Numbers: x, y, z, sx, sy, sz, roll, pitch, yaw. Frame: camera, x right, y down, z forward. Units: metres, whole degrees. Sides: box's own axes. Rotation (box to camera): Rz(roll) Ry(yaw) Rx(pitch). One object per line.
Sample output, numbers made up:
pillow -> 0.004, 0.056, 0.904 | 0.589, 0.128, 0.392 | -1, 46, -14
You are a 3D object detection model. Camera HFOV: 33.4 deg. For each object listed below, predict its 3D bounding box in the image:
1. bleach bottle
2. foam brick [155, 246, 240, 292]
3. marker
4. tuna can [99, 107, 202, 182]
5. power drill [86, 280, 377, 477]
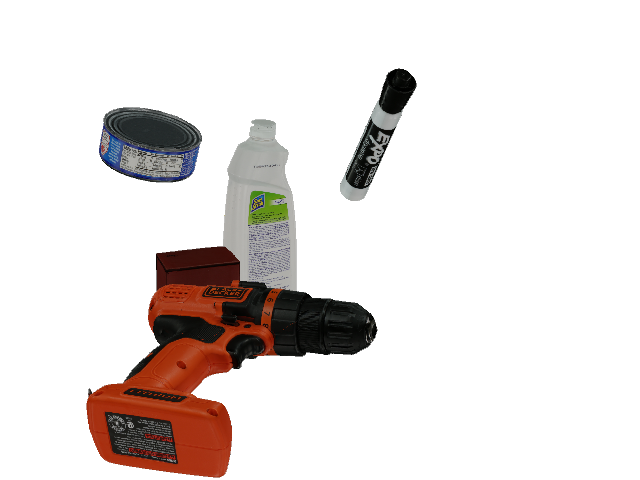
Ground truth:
bleach bottle -> -0.070, -0.025, 1.318 | 0.102, 0.251, 0.068 | -11, 25, -35
foam brick -> -0.127, 0.041, 1.099 | 0.078, 0.051, 0.053 | -6, 20, -19
marker -> 0.036, -0.066, 0.675 | 0.020, 0.020, 0.121 | 0, -32, -15
tuna can -> -0.148, -0.083, 0.927 | 0.086, 0.034, 0.086 | 13, 26, -7
power drill -> -0.067, 0.092, 0.772 | 0.185, 0.057, 0.187 | 2, 25, 20
